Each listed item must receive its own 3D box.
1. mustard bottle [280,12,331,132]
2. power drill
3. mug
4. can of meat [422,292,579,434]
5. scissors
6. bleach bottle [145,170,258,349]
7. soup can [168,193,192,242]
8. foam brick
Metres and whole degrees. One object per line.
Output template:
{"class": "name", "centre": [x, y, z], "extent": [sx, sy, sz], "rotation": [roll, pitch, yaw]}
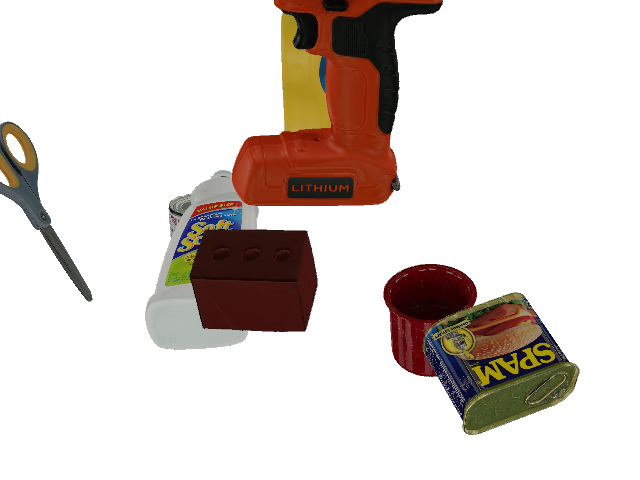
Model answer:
{"class": "mustard bottle", "centre": [-0.001, -0.150, 0.931], "extent": [0.058, 0.192, 0.096], "rotation": [10, 31, 22]}
{"class": "power drill", "centre": [-0.010, -0.110, 0.640], "extent": [0.184, 0.188, 0.057], "rotation": [1, 37, -10]}
{"class": "mug", "centre": [0.117, 0.090, 1.076], "extent": [0.093, 0.081, 0.117], "rotation": [-17, 38, -15]}
{"class": "can of meat", "centre": [0.144, 0.098, 0.872], "extent": [0.102, 0.084, 0.057], "rotation": [-18, -39, -13]}
{"class": "scissors", "centre": [-0.280, -0.038, 1.073], "extent": [0.016, 0.201, 0.096], "rotation": [-24, 28, 25]}
{"class": "bleach bottle", "centre": [-0.118, 0.006, 1.121], "extent": [0.102, 0.068, 0.251], "rotation": [-3, 37, 1]}
{"class": "soup can", "centre": [-0.152, 0.000, 1.320], "extent": [0.068, 0.102, 0.068], "rotation": [0, 26, 0]}
{"class": "foam brick", "centre": [-0.046, 0.028, 0.751], "extent": [0.078, 0.051, 0.053], "rotation": [0, 40, 10]}
